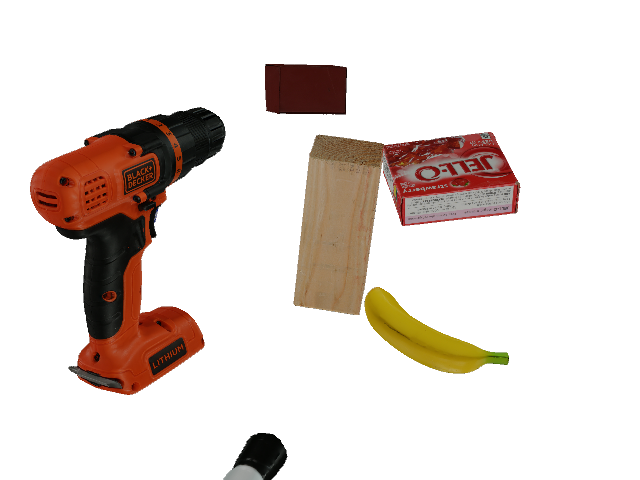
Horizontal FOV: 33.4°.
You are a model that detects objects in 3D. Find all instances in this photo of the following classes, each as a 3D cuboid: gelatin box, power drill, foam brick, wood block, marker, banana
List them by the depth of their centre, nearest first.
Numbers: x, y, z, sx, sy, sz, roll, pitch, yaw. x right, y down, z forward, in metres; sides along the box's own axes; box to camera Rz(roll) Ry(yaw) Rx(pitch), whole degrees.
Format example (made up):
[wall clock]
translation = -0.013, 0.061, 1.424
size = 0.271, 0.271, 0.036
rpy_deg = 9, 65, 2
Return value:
[marker]
translation = -0.041, 0.112, 0.414
size = 0.020, 0.020, 0.121
rpy_deg = 0, 23, 21
[power drill]
translation = -0.130, 0.004, 0.790
size = 0.057, 0.188, 0.184
rpy_deg = 12, 26, 32
[gelatin box]
translation = 0.096, -0.047, 0.795
size = 0.089, 0.030, 0.073
rpy_deg = -7, 37, -4
[banana]
translation = 0.096, 0.093, 1.080
size = 0.069, 0.037, 0.198
rpy_deg = 4, 17, -41
[foam brick]
translation = -0.016, -0.162, 1.145
size = 0.078, 0.051, 0.053
rpy_deg = -2, 12, -19
[wood block]
translation = 0.023, -0.021, 1.373
size = 0.090, 0.206, 0.090
rpy_deg = 8, 25, 3

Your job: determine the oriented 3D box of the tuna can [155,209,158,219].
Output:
[tuna can]
translation = -0.193, -0.040, 1.001
size = 0.086, 0.034, 0.086
rpy_deg = 12, 29, -7
